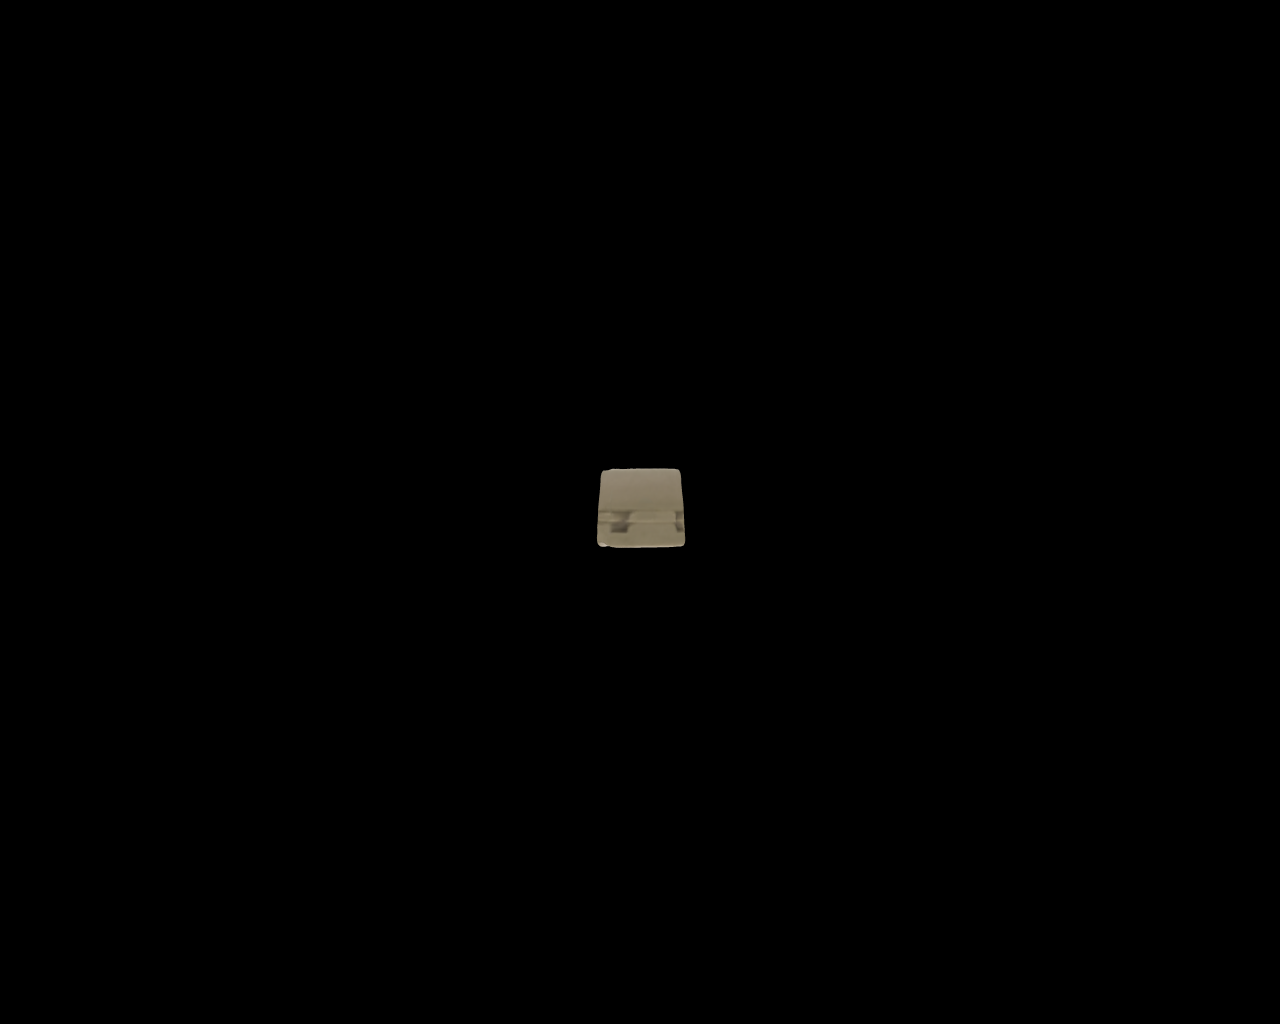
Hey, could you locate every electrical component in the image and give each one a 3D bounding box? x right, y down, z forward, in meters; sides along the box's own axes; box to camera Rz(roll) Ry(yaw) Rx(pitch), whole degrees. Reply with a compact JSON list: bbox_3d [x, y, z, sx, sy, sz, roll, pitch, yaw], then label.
[{"bbox_3d":[0.001,-0.003,0.650,0.055,0.047,0.055,0,0,0],"label":"electrical component"}]
